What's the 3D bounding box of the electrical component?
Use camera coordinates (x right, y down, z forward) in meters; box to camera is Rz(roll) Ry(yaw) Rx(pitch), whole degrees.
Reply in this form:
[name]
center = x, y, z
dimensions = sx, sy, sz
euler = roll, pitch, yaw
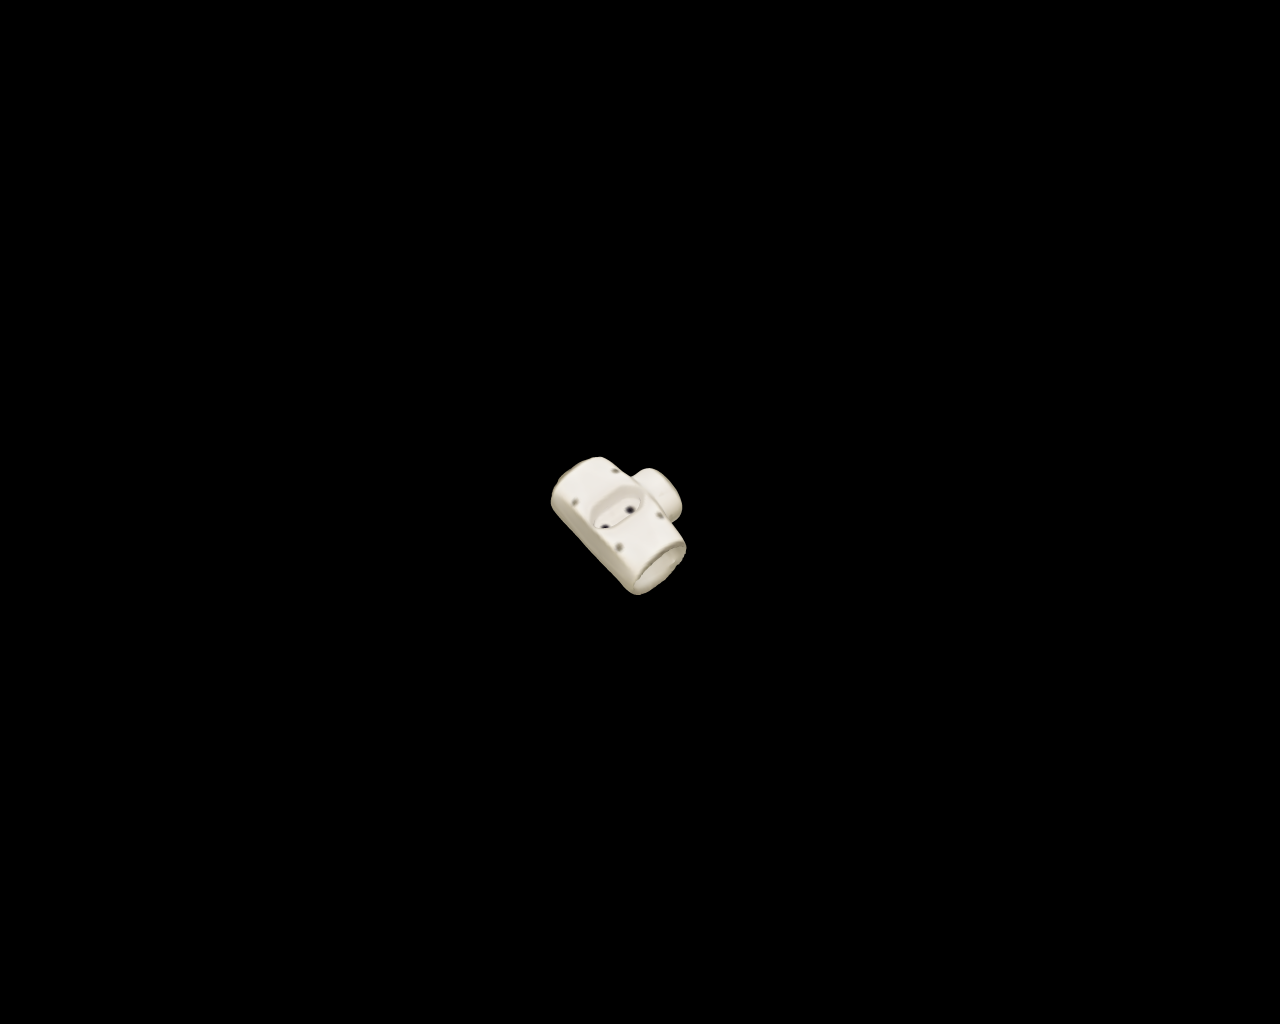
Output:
[electrical component]
center = 0.001, -0.003, 0.650
dimensions = 0.079, 0.077, 0.043
euler = -36, -24, -18
